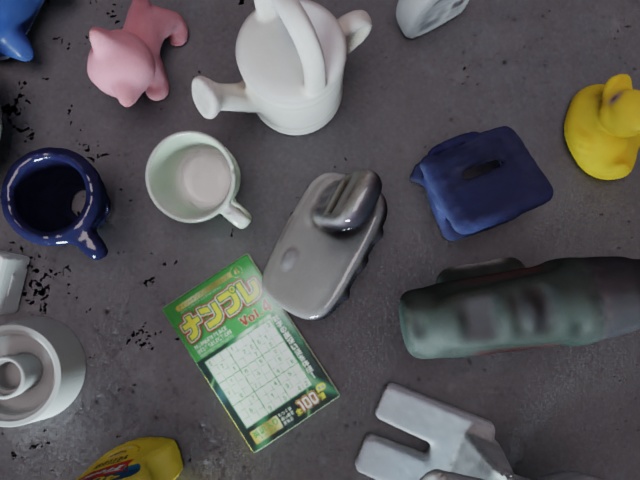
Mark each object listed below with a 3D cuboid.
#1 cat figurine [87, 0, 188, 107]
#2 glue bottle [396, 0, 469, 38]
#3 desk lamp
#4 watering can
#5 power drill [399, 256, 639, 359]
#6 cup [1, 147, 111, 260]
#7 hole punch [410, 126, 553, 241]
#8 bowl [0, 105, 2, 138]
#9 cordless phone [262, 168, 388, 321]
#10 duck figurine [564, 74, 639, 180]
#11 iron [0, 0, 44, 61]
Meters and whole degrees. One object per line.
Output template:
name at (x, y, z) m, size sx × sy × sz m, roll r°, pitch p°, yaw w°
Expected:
cat figurine at (-0.186, -0.190, 0.564) m, size 0.067 × 0.117 × 0.128 m, roll 14°, pitch 86°, yaw 1°
glue bottle at (0.119, -0.253, 0.542) m, size 0.078 × 0.173 × 0.037 m, roll -27°, pitch 87°, yaw -2°
desk lamp at (0.143, 0.226, 0.492) m, size 0.203 × 0.213 × 0.118 m, roll 21°, pitch 86°, yaw 1°
watering can at (-0.031, -0.163, 0.525) m, size 0.101 × 0.194 × 0.173 m, roll 39°, pitch 87°, yaw 2°
power drill at (0.178, 0.053, 0.506) m, size 0.229 × 0.208 × 0.076 m, roll -11°, pitch 86°, yaw -1°
cup at (-0.237, -0.028, 0.565) m, size 0.092 × 0.095 × 0.118 m, roll -40°, pitch 87°, yaw -3°
hole punch at (0.158, -0.059, 0.571) m, size 0.108 × 0.091 × 0.101 m, roll -22°, pitch 87°, yaw -2°
bowl at (-0.393, -0.116, 0.579) m, size 0.167 × 0.074 × 0.167 m, roll 0°, pitch 86°, yaw 0°
cordless phone at (0.005, 0.002, 0.519) m, size 0.094 × 0.185 × 0.148 m, roll 25°, pitch 87°, yaw 2°
duck figurine at (0.300, -0.116, 0.579) m, size 0.077 × 0.086 × 0.104 m, roll -8°, pitch 86°, yaw -1°
iron at (-0.395, -0.282, 0.556) m, size 0.258 × 0.141 × 0.119 m, roll 25°, pitch 87°, yaw 1°
